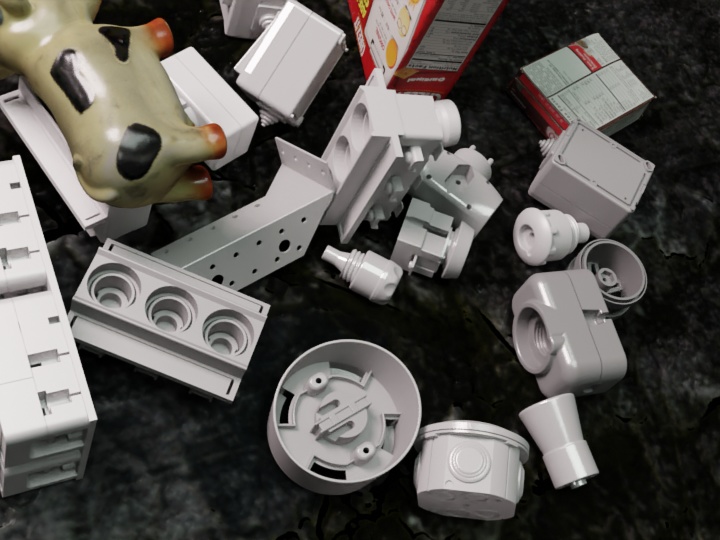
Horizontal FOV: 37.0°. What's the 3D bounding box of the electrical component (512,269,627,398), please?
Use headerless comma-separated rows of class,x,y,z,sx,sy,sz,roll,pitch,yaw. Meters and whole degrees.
electrical component,0.159,0.050,0.842,0.059,0.053,0.095,-5,63,-22

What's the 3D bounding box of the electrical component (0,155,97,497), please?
electrical component,-0.226,0.037,0.682,0.060,0.105,0.186,-12,66,-25

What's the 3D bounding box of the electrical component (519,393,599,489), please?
electrical component,0.151,0.130,0.801,0.044,0.044,0.065,-12,70,-25

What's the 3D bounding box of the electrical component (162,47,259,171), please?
electrical component,-0.137,-0.118,0.839,0.076,0.047,0.083,-36,78,-32

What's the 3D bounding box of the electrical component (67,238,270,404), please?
electrical component,-0.134,0.040,0.739,0.121,0.063,0.078,23,56,-6

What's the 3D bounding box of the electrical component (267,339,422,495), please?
electrical component,-0.014,0.103,0.743,0.099,0.064,0.099,9,58,-15

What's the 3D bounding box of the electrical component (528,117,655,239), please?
electrical component,0.191,-0.079,0.925,0.096,0.061,0.061,33,56,1

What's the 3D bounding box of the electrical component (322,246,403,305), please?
electrical component,0.000,0.000,0.827,0.061,0.035,0.035,27,56,0

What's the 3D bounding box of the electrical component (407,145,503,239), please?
electrical component,0.084,-0.075,0.895,0.077,0.043,0.079,37,56,4

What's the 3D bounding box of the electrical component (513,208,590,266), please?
electrical component,0.163,-0.029,0.897,0.062,0.048,0.048,-5,63,-30

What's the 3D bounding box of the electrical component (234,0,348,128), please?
electrical component,-0.061,-0.162,0.869,0.061,0.062,0.096,33,91,1

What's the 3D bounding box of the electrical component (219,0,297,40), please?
electrical component,-0.090,-0.242,0.920,0.061,0.061,0.096,3,60,-18

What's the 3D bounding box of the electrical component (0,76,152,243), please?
electrical component,-0.200,-0.085,0.789,0.079,0.063,0.121,-29,74,-31

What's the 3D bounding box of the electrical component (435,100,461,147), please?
electrical component,0.057,-0.123,0.917,0.046,0.040,0.040,-11,65,-19

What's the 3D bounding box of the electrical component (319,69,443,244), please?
electrical component,0.012,-0.085,0.828,0.063,0.121,0.078,0,61,-23

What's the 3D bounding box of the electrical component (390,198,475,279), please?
electrical component,0.058,-0.022,0.854,0.055,0.048,0.066,20,56,1

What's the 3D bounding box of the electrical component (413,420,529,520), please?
electrical component,0.076,0.139,0.746,0.080,0.080,0.051,14,62,-11
